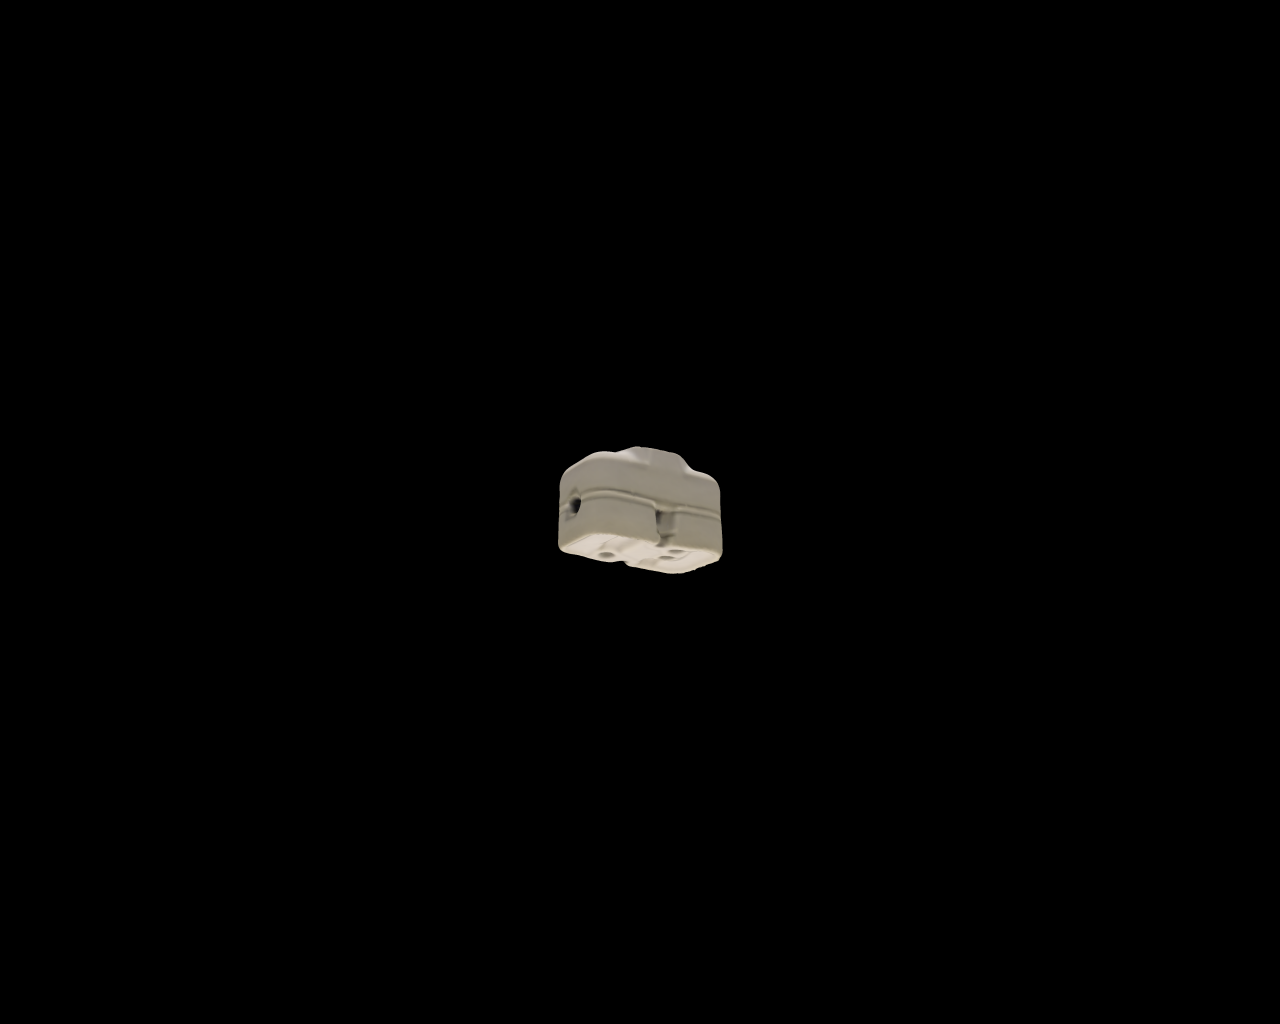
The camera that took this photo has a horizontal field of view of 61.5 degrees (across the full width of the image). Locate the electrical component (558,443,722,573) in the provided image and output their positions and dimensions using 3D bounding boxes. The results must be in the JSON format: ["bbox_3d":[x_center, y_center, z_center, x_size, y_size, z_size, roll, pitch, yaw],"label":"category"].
[{"bbox_3d":[0.001,-0.003,0.650,0.095,0.059,0.053,12,-23,-31],"label":"electrical component"}]
